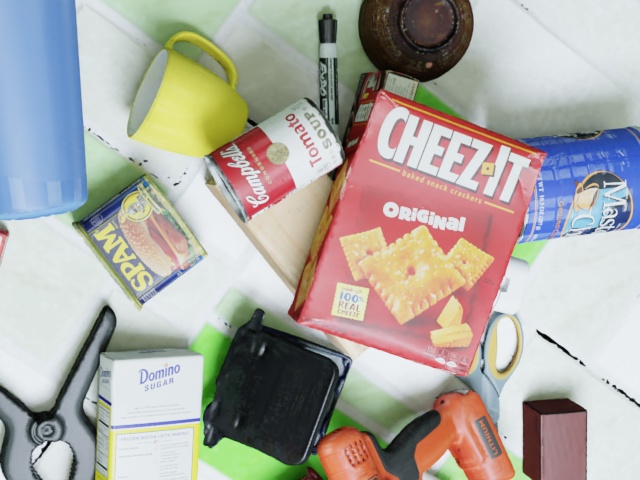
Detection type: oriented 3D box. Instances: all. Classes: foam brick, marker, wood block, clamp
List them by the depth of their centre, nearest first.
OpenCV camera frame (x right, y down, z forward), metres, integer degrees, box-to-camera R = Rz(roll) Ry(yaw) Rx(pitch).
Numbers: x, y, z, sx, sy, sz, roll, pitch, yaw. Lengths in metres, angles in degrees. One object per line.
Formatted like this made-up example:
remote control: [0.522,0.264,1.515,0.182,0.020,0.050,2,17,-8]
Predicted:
clamp: [-0.249,0.168,1.005,0.164,0.036,0.210,-18,100,-13]
wood block: [-0.006,0.001,1.006,0.090,0.091,0.206,-39,101,-6]
marker: [0.008,-0.157,1.029,0.020,0.020,0.121,-2,96,-11]
foam brick: [0.241,0.207,1.094,0.051,0.053,0.078,-2,97,-11]

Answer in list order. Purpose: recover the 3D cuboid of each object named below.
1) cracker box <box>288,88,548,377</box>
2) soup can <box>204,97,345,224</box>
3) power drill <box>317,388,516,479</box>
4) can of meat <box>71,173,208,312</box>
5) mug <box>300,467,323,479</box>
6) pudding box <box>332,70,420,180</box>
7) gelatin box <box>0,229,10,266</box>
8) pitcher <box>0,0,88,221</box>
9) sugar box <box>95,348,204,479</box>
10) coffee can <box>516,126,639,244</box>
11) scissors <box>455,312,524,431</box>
cracker box: [0.085,-0.005,0.938,0.164,0.072,0.214,19,92,-11]
soup can: [-0.038,-0.069,0.911,0.102,0.068,0.068,-32,101,-8]
power drill: [0.101,0.238,1.018,0.187,0.057,0.184,-23,88,-38]
can of meat: [-0.166,0.001,0.994,0.084,0.057,0.102,-37,102,-8]
mug: [-0.010,0.291,1.033,0.081,0.093,0.117,-36,80,0]
pudding box: [0.051,-0.102,1.006,0.039,0.090,0.113,13,94,-13]
gelatin box: [-0.332,0.025,0.978,0.073,0.030,0.089,14,93,-11]
pitcher: [-0.279,-0.143,0.930,0.144,0.149,0.243,-9,101,-26]
sugar box: [-0.163,0.193,1.010,0.093,0.048,0.176,1,93,-32]
coffee can: [0.246,-0.054,1.042,0.140,0.103,0.103,-7,97,-10]
scissors: [0.157,0.168,1.093,0.096,0.016,0.202,11,94,-11]
